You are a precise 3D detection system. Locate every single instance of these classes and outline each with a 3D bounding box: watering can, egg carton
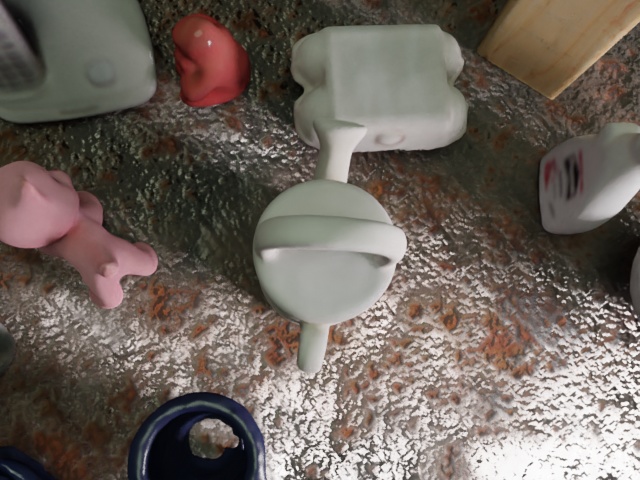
[{"bbox_3d":[0.001,0.001,0.403,0.101,0.194,0.173,-15,82,-6],"label":"watering can"},{"bbox_3d":[0.051,-0.128,0.492,0.150,0.069,0.107,-4,81,-5],"label":"egg carton"}]

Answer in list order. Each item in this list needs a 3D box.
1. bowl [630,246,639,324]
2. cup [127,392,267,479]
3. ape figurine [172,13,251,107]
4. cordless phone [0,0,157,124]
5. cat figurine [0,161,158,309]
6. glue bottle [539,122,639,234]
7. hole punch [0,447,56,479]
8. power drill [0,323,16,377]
[{"bbox_3d":[0.330,0.043,0.481,0.167,0.074,0.167,1,80,-4],"label":"bowl"},{"bbox_3d":[-0.072,0.161,0.420,0.117,0.095,0.092,27,79,1],"label":"cup"},{"bbox_3d":[-0.097,-0.154,0.474,0.076,0.092,0.078,20,79,0],"label":"ape figurine"},{"bbox_3d":[-0.208,-0.163,0.419,0.147,0.185,0.094,-13,81,-6],"label":"cordless phone"},{"bbox_3d":[-0.195,-0.010,0.428,0.128,0.117,0.067,39,80,3],"label":"cat figurine"},{"bbox_3d":[0.221,-0.055,0.440,0.037,0.173,0.078,-2,80,-4],"label":"glue bottle"},{"bbox_3d":[-0.230,0.214,0.401,0.108,0.091,0.101,37,80,3],"label":"hole punch"},{"bbox_3d":[-0.289,0.067,0.362,0.229,0.208,0.076,42,80,3],"label":"power drill"}]
